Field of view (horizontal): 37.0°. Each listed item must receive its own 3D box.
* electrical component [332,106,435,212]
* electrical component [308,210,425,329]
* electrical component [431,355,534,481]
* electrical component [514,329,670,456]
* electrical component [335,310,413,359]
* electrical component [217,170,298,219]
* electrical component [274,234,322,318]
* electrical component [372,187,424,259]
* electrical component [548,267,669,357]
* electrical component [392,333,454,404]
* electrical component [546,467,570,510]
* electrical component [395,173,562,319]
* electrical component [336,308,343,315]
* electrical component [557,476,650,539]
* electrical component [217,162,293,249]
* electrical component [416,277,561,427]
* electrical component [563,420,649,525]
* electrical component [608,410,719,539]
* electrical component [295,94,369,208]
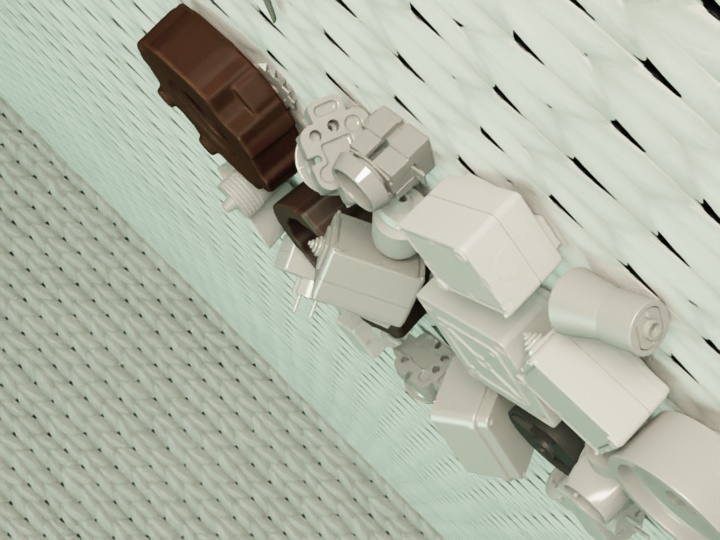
[{"bbox_3d":[0.014,-0.073,0.736,0.066,0.055,0.048,40,167,26],"label":"electrical component"},{"bbox_3d":[0.000,0.000,0.885,0.096,0.061,0.061,18,-147,-8],"label":"electrical component"},{"bbox_3d":[0.122,0.138,1.009,0.057,0.078,0.113,4,144,34],"label":"electrical component"},{"bbox_3d":[0.153,0.069,0.726,0.096,0.061,0.061,44,168,9],"label":"electrical component"},{"bbox_3d":[0.026,0.056,1.113,0.077,0.066,0.047,29,160,54],"label":"electrical component"},{"bbox_3d":[-0.100,-0.085,1.031,0.043,0.081,0.043,43,168,11],"label":"electrical component"},{"bbox_3d":[-0.048,0.012,1.126,0.083,0.075,0.047,21,176,-19],"label":"electrical component"},{"bbox_3d":[0.031,-0.040,0.820,0.043,0.043,0.081,43,168,11],"label":"electrical component"},{"bbox_3d":[0.151,0.027,0.644,0.065,0.044,0.044,23,155,51],"label":"electrical component"},{"bbox_3d":[0.073,0.109,1.153,0.078,0.058,0.057,38,163,30],"label":"electrical component"},{"bbox_3d":[0.218,0.219,1.061,0.062,0.048,0.048,41,170,-15],"label":"electrical component"},{"bbox_3d":[0.075,-0.021,0.691,0.061,0.061,0.096,51,167,-28],"label":"electrical component"},{"bbox_3d":[0.000,0.045,1.220,0.077,0.044,0.079,49,168,-16],"label":"electrical component"},{"bbox_3d":[0.238,0.225,0.998,0.076,0.047,0.083,30,161,53],"label":"electrical component"},{"bbox_3d":[-0.108,-0.077,1.127,0.099,0.064,0.099,43,168,12],"label":"electrical component"},{"bbox_3d":[0.112,0.051,0.820,0.109,0.056,0.108,31,161,51],"label":"electrical component"},{"bbox_3d":[0.189,0.139,0.801,0.044,0.077,0.079,36,165,39],"label":"electrical component"},{"bbox_3d":[0.226,0.140,0.713,0.108,0.060,0.108,43,168,11],"label":"electrical component"},{"bbox_3d":[-0.017,-0.085,0.793,0.078,0.058,0.057,66,169,-3],"label":"electrical component"}]
